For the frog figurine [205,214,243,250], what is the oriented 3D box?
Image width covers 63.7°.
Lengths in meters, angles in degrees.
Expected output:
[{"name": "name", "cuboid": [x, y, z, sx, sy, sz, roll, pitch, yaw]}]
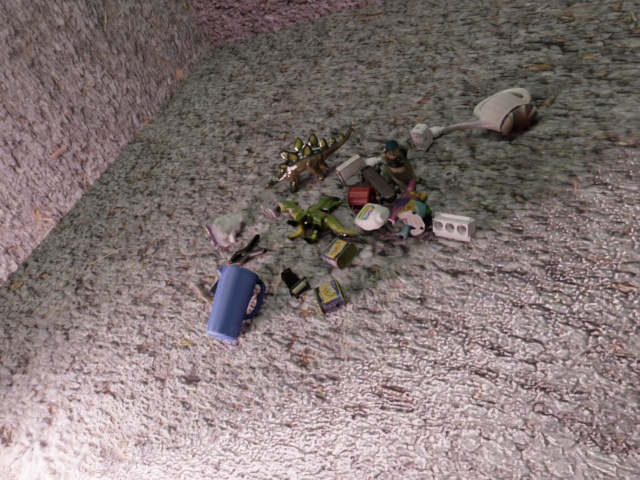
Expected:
[{"name": "frog figurine", "cuboid": [-0.390, -0.051, 2.161, 0.160, 0.120, 0.139, -30, 70, -11]}]

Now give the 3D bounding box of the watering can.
[{"name": "watering can", "cuboid": [0.646, -0.454, 1.913, 0.348, 0.102, 0.229, -32, 39, -3]}]

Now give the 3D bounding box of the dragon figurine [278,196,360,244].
[{"name": "dragon figurine", "cuboid": [0.006, -0.099, 1.971, 0.411, 0.119, 0.248, 7, 44, 27]}]
